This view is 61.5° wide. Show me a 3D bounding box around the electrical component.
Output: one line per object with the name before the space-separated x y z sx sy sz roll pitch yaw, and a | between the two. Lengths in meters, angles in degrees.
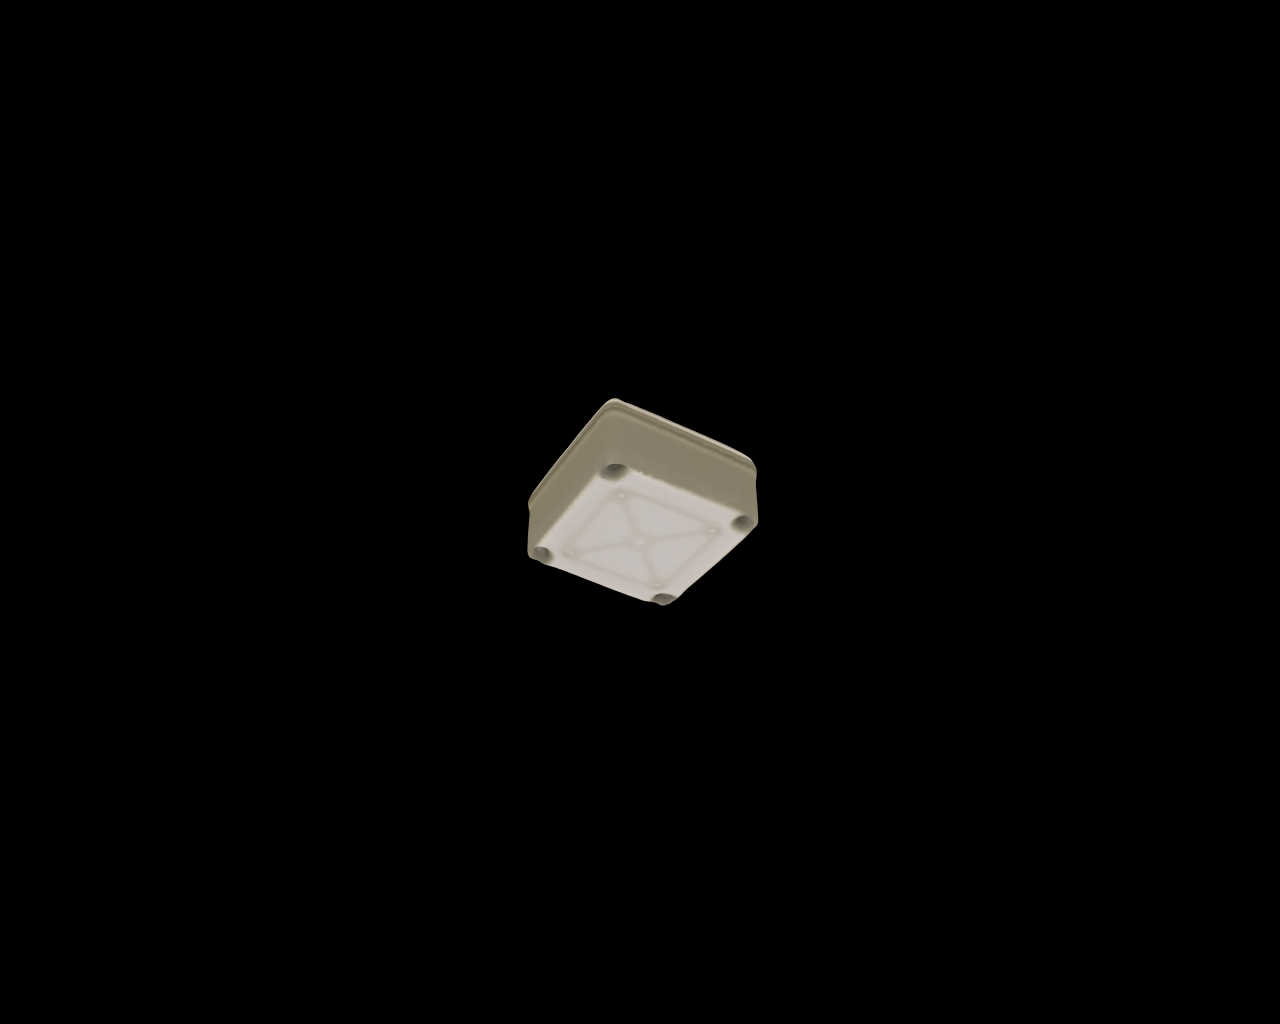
electrical component | 0.001 -0.003 0.650 0.109 0.056 0.108 22 -45 -24
